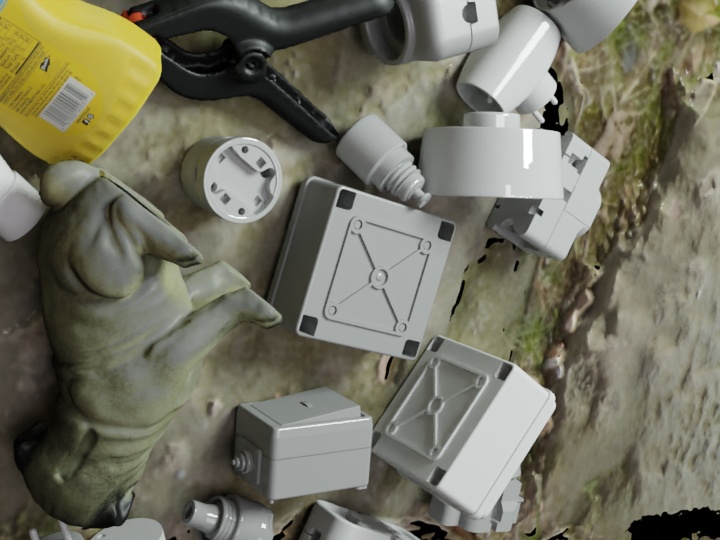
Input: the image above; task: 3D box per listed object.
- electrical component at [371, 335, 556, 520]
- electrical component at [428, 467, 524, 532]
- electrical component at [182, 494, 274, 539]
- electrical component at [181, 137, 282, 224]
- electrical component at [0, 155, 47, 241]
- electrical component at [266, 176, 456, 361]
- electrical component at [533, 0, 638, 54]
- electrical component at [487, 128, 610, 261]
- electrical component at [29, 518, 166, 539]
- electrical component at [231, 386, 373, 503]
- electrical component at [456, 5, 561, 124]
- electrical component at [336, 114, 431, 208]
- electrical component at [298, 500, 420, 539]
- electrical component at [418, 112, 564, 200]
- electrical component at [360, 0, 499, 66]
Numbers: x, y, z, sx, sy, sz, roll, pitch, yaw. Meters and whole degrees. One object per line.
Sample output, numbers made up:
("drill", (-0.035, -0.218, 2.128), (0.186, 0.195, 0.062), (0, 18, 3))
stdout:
("electrical component", (0.074, 0.115, 0.808), (0.056, 0.109, 0.108), (40, 79, -29))
("electrical component", (0.097, 0.173, 0.866), (0.078, 0.058, 0.057), (7, 100, -33))
("electrical component", (-0.095, 0.178, 0.756), (0.062, 0.043, 0.043), (27, 86, -32))
("electrical component", (-0.086, -0.061, 0.705), (0.055, 0.047, 0.055), (-7, 104, -30))
("electrical component", (-0.217, -0.048, 0.631), (0.044, 0.044, 0.065), (-51, 126, -13))
("electrical component", (0.000, 0.000, 0.767), (0.109, 0.056, 0.108), (15, 92, -33))
("electrical component", (0.180, -0.216, 0.809), (0.064, 0.099, 0.099), (34, 82, -26))
("electrical component", (0.152, -0.058, 0.852), (0.056, 0.050, 0.089), (30, 84, -33))
("electrical component", (-0.192, 0.194, 0.693), (0.138, 0.052, 0.073), (-21, 111, -27))
("electrical component", (-0.046, 0.121, 0.762), (0.096, 0.062, 0.061), (-2, 102, -32))
("electrical component", (0.123, -0.145, 0.818), (0.079, 0.044, 0.077), (43, 77, -31))
("electrical component", (0.018, -0.074, 0.753), (0.040, 0.040, 0.078), (-41, 76, -18))
("electrical component", (-0.001, 0.220, 0.817), (0.095, 0.054, 0.059), (26, 86, -33))
("electrical component", (0.095, -0.083, 0.780), (0.108, 0.108, 0.060), (-1, 95, -32))
("electrical component", (0.041, -0.172, 0.730), (0.059, 0.095, 0.053), (-21, 111, -27))
